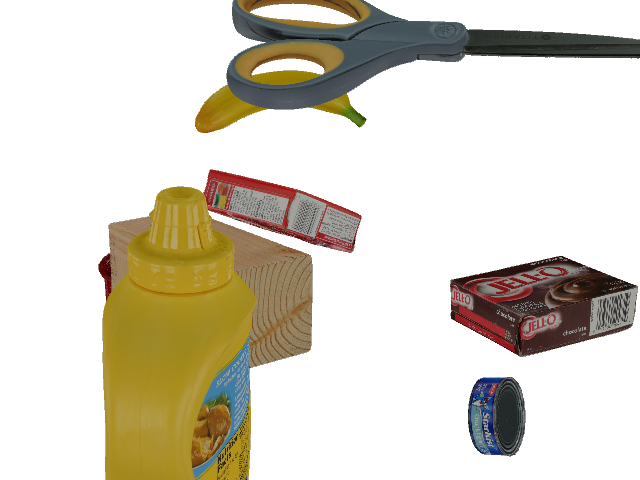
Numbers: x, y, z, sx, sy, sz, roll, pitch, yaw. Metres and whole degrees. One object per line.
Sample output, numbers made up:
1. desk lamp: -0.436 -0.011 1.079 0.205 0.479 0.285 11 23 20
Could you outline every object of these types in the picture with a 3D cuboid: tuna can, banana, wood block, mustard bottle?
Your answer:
1. tuna can: 0.193 0.192 1.169 0.034 0.086 0.086 -4 -2 32
2. banana: -0.046 -0.146 1.103 0.197 0.037 0.070 -7 48 -29
3. wood block: -0.104 0.040 0.972 0.090 0.090 0.206 -12 19 -36
4. mustard bottle: -0.057 0.071 0.437 0.058 0.192 0.096 8 23 11

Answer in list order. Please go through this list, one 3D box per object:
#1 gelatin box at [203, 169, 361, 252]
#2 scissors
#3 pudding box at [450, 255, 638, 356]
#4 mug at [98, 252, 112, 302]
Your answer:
1. gelatin box: -0.025 -0.019 0.715 0.073 0.030 0.089 16 -2 32
2. scissors: 0.044 -0.082 0.491 0.202 0.016 0.096 15 49 18
3. pudding box: 0.169 0.048 0.817 0.113 0.039 0.090 -9 19 -26
4. mug: -0.204 0.057 1.186 0.093 0.081 0.117 -24 37 -39
